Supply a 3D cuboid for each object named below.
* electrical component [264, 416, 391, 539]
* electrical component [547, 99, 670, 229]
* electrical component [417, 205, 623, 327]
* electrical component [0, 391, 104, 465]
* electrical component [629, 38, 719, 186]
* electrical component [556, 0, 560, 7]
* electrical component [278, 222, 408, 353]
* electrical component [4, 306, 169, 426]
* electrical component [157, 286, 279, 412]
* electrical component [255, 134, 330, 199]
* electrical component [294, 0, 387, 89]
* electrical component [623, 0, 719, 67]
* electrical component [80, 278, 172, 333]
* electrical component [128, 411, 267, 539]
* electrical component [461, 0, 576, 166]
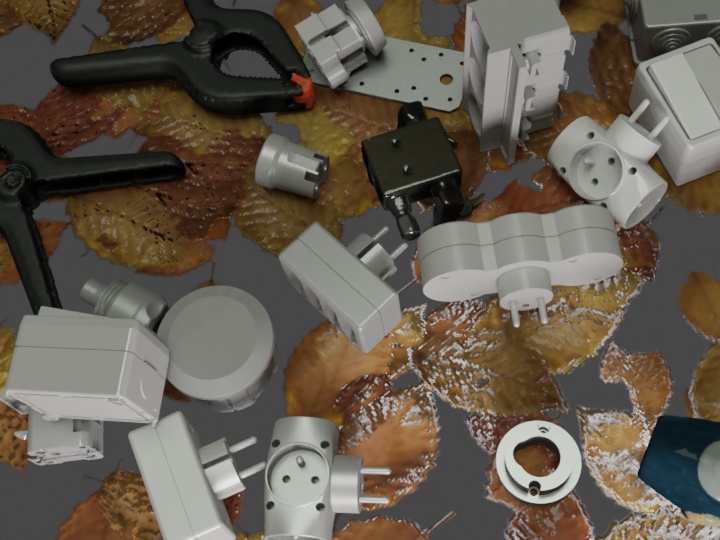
[{"bbox_3d":[-0.020,0.138,0.697,0.079,0.044,0.077,1,65,7],"label":"electrical component"},{"bbox_3d":[0.187,-0.084,0.766,0.077,0.044,0.079,46,114,22],"label":"electrical component"},{"bbox_3d":[0.112,0.004,0.741,0.138,0.052,0.073,-7,64,3],"label":"electrical component"},{"bbox_3d":[-0.201,0.099,0.738,0.081,0.042,0.063,-8,68,4],"label":"electrical component"},{"bbox_3d":[0.240,-0.122,0.781,0.062,0.061,0.096,-21,65,-4],"label":"electrical component"},{"bbox_3d":[0.141,-0.224,0.845,0.066,0.047,0.076,5,102,-10],"label":"electrical component"},{"bbox_3d":[0.000,0.000,0.758,0.076,0.047,0.083,-43,68,-14],"label":"electrical component"},{"bbox_3d":[-0.179,0.061,0.690,0.096,0.061,0.061,1,67,13],"label":"electrical component"},{"bbox_3d":[-0.096,0.055,0.741,0.080,0.051,0.080,-2,65,5],"label":"electrical component"},{"bbox_3d":[-0.050,-0.076,0.805,0.046,0.040,0.040,19,68,8],"label":"electrical component"},{"bbox_3d":[-0.013,-0.180,0.841,0.055,0.048,0.066,-32,65,0],"label":"electrical component"},{"bbox_3d":[0.253,-0.208,0.827,0.100,0.048,0.099,-3,64,5],"label":"electrical component"},{"bbox_3d":[-0.169,0.027,0.764,0.062,0.043,0.043,28,71,11],"label":"electrical component"},{"bbox_3d":[-0.099,0.134,0.706,0.076,0.047,0.083,-23,65,-5],"label":"electrical component"},{"bbox_3d":[0.111,-0.143,0.772,0.063,0.121,0.078,-16,65,-4],"label":"electrical component"}]
